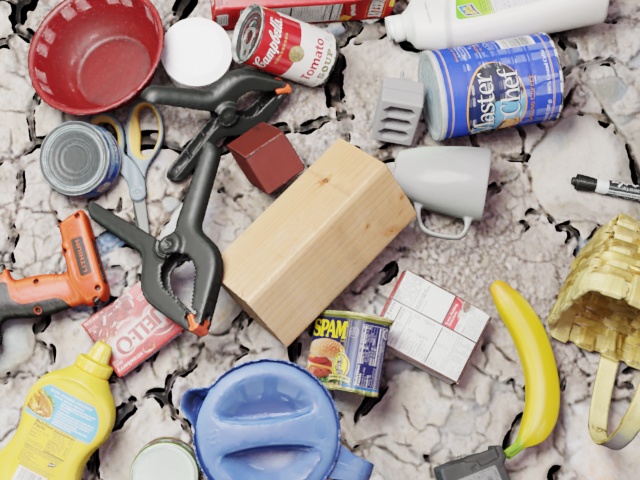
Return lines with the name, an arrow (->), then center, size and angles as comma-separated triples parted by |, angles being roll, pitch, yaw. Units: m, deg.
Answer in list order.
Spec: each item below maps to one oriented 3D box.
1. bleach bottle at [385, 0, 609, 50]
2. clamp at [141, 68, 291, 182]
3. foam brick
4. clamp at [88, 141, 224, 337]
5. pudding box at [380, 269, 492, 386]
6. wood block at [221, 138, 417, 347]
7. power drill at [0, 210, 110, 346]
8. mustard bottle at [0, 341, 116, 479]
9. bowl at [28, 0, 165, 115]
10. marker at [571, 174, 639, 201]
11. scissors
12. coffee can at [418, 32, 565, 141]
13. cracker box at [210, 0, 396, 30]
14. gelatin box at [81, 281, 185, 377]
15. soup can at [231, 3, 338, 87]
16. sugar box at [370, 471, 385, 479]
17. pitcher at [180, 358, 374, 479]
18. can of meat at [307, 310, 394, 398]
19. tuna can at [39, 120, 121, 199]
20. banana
bleach bottle -> 0.199, -0.275, 1.239 | 0.251, 0.068, 0.102 | -12, 55, 0
clamp -> -0.117, -0.150, 1.189 | 0.171, 0.120, 0.039 | -34, 47, -12
foam brick -> -0.060, -0.092, 1.182 | 0.053, 0.078, 0.051 | -35, 113, -8
clamp -> -0.148, 0.001, 1.134 | 0.164, 0.036, 0.210 | -33, 62, 8
pudding box -> 0.122, 0.098, 1.191 | 0.113, 0.039, 0.090 | 28, 81, 3
wood block -> -0.008, 0.001, 1.155 | 0.206, 0.090, 0.091 | -45, 43, -9
power drill -> -0.336, 0.030, 1.164 | 0.187, 0.057, 0.184 | -18, 85, -4
mustard bottle -> -0.272, 0.196, 1.131 | 0.096, 0.058, 0.191 | 26, 86, 6
bowl -> -0.241, -0.202, 1.193 | 0.162, 0.055, 0.162 | -5, 69, 13
marker -> 0.351, -0.058, 1.239 | 0.121, 0.020, 0.020 | 10, 80, -2
scissors -> -0.224, -0.062, 1.206 | 0.096, 0.016, 0.202 | 7, 80, -1
coffee can -> 0.191, -0.173, 1.205 | 0.140, 0.103, 0.103 | -10, 82, -6
cracker box -> -0.026, -0.338, 1.234 | 0.213, 0.072, 0.164 | -5, 82, -5
gelatin box -> -0.205, 0.096, 1.174 | 0.089, 0.030, 0.073 | -36, 85, -8
soup can -> -0.039, -0.216, 1.196 | 0.102, 0.069, 0.068 | 14, 79, -31
sugar box -> 0.009, 0.330, 1.142 | 0.176, 0.048, 0.093 | -28, 84, -6
pitcher -> -0.046, 0.195, 1.060 | 0.145, 0.243, 0.149 | -24, 83, -7
can of meat -> 0.029, 0.121, 1.149 | 0.057, 0.102, 0.084 | 14, 82, -29
tuna can -> -0.267, -0.090, 1.186 | 0.086, 0.033, 0.086 | 0, 89, 11
banana -> 0.231, 0.141, 1.185 | 0.069, 0.037, 0.198 | 2, 77, -25
